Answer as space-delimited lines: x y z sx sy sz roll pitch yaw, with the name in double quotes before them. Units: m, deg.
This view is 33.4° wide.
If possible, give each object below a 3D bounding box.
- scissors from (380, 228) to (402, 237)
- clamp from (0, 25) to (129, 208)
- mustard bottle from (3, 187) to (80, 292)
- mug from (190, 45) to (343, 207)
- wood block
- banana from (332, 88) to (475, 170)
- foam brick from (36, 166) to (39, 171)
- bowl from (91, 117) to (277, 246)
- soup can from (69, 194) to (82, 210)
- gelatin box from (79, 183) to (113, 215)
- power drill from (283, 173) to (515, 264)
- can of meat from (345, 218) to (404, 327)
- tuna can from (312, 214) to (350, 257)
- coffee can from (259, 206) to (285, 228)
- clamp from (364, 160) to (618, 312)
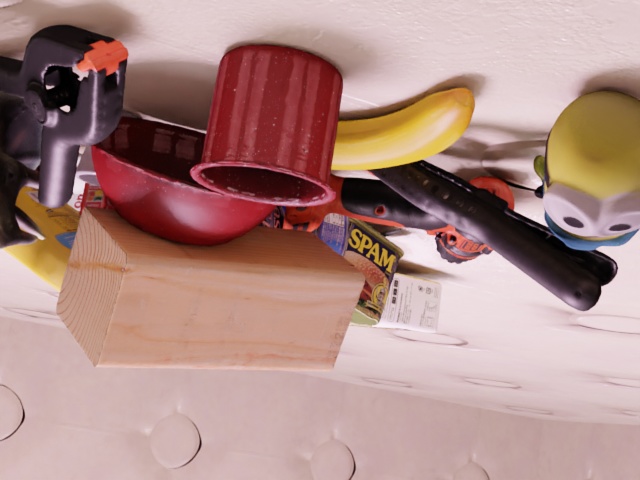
"scissors" 0.052 0.007 1.168 0.096 0.016 0.202 16 166 -37
"clamp" -0.181 -0.100 0.706 0.120 0.039 0.172 50 140 -3
"mustard bottle" -0.204 0.015 0.904 0.192 0.058 0.096 32 -168 26
"mug" -0.031 -0.070 0.692 0.093 0.081 0.117 9 168 -1
"wood block" -0.081 0.040 0.817 0.205 0.090 0.091 6 -159 -36
"banana" 0.035 -0.073 0.740 0.198 0.037 0.069 -1 165 41
"foam brick" -0.292 -0.059 0.972 0.051 0.053 0.078 7 153 17
"bowl" -0.101 -0.039 0.790 0.162 0.055 0.162 17 -163 -6
"soup can" -0.264 -0.023 1.128 0.102 0.068 0.068 4 168 19
"gelatin box" -0.167 -0.045 0.937 0.030 0.073 0.089 2 166 29
"power drill" 0.063 -0.023 0.922 0.187 0.057 0.184 7 166 -1
"can of meat" 0.029 0.031 1.082 0.058 0.084 0.102 -3 151 47
"tuna can" -0.007 0.001 1.009 0.033 0.086 0.086 16 167 -23
"coffee can" -0.091 -0.017 0.941 0.103 0.103 0.140 5 167 20
"clamp" 0.126 -0.014 0.783 0.210 0.036 0.164 33 -167 22
